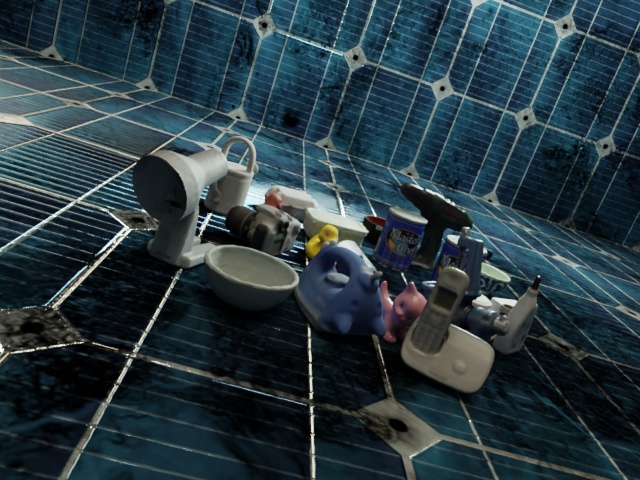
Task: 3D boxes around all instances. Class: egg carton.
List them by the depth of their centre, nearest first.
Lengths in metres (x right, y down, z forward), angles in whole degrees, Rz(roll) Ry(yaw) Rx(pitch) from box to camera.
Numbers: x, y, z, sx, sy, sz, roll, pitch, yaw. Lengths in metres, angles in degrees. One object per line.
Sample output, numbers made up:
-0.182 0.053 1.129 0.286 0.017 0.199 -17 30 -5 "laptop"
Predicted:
-0.080 -0.101 1.607 0.151 0.069 0.107 10 19 -28 "egg carton"

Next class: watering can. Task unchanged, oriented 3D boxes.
-0.217 -0.168 1.446 0.101 0.194 0.173 18 16 -3 "watering can"

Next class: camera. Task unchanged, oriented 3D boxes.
-0.131 -0.036 1.286 0.136 0.101 0.143 26 18 21 "camera"

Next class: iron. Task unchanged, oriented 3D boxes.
0.031 0.072 1.050 0.119 0.141 0.257 9 19 -31 "iron"

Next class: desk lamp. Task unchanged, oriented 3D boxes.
-0.248 -0.064 1.043 0.117 0.213 0.204 25 17 17 "desk lamp"

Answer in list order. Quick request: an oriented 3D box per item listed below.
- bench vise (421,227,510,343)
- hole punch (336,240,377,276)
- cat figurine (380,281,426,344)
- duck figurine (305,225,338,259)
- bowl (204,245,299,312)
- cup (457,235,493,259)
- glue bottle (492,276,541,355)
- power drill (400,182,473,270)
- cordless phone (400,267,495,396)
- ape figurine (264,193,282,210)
0.296 0.099 1.125 0.206 0.220 0.122 28 19 28 "bench vise"
0.071 0.057 1.231 0.100 0.091 0.109 27 18 24 "hole punch"
0.148 0.124 1.057 0.067 0.118 0.127 5 22 -40 "cat figurine"
0.012 0.005 1.343 0.078 0.086 0.104 11 18 -26 "duck figurine"
-0.125 0.075 0.984 0.167 0.075 0.167 18 16 -5 "bowl"
0.430 0.050 1.652 0.117 0.095 0.092 21 16 5 "cup"
0.414 0.151 1.172 0.078 0.173 0.037 2 23 -45 "glue bottle"
0.292 -0.032 1.559 0.230 0.208 0.075 15 17 -15 "power drill"
0.227 0.149 0.948 0.147 0.185 0.094 24 17 14 "cordless phone"
-0.121 -0.072 1.426 0.076 0.092 0.077 9 19 -31 "ape figurine"
